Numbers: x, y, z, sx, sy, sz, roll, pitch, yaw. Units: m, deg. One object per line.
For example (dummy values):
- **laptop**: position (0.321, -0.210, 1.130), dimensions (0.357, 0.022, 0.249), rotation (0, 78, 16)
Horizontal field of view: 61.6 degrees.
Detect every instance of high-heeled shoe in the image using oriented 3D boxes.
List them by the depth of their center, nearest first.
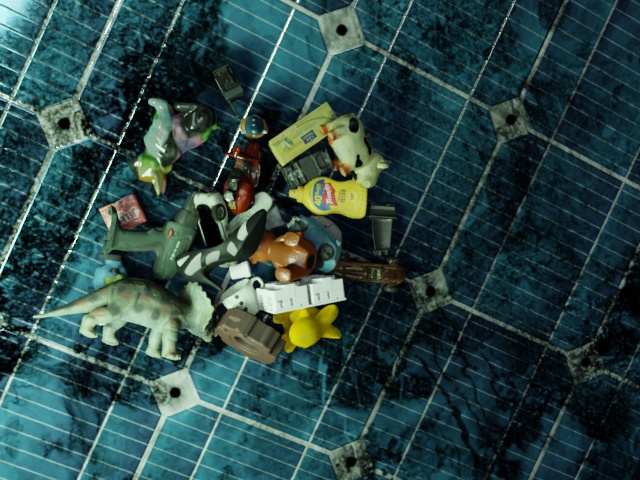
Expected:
- **high-heeled shoe**: position (-0.228, 0.003, 1.228), dimensions (0.145, 0.086, 0.248), rotation (37, 100, 17)

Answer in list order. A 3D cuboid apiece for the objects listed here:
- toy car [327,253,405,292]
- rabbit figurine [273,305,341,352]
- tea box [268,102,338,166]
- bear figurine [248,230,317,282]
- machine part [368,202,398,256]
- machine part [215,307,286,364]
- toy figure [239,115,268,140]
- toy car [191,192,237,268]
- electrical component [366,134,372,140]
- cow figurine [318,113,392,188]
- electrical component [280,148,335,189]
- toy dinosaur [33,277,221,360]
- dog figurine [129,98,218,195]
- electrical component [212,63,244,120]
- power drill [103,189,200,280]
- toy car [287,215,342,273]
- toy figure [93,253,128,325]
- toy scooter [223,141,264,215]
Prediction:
- **toy car**: position (0.120, 0.083, 1.371), dimensions (0.202, 0.053, 0.089), rotation (6, 97, -9)
- **rabbit figurine**: position (-0.031, 0.217, 1.301), dimensions (0.162, 0.173, 0.121), rotation (-6, 91, -3)
- **tea box**: position (-0.039, -0.253, 1.299), dimensions (0.170, 0.098, 0.068), rotation (-36, 98, -2)
- **bear figurine**: position (-0.109, 0.022, 1.266), dimensions (0.196, 0.132, 0.120), rotation (18, 94, 27)
- **machine part**: position (0.159, -0.027, 1.364), dimensions (0.084, 0.039, 0.139), rotation (8, 75, -12)
- **machine part**: position (-0.169, 0.232, 1.284), dimensions (0.179, 0.179, 0.056), rotation (34, 61, -9)
- **toy figure**: position (-0.156, -0.262, 1.253), dimensions (0.064, 0.154, 0.057), rotation (-27, 100, -4)
- **toy car**: position (-0.248, -0.022, 1.280), dimensions (0.074, 0.056, 0.201), rotation (4, 123, 23)
- **electrical component**: position (0.078, -0.248, 1.332), dimensions (0.094, 0.063, 0.021), rotation (-10, 96, -6)
- **cow figurine**: position (0.089, -0.208, 1.272), dimensions (0.127, 0.086, 0.194), rotation (-31, 124, -8)
- **electrical component**: position (-0.032, -0.170, 1.287), dimensions (0.115, 0.134, 0.058), rotation (-24, 98, -4)
- **toy dinosaur**: position (-0.406, 0.155, 1.225), dimensions (0.404, 0.131, 0.192), rotation (23, 66, -21)
- **dog figurine**: position (-0.343, -0.212, 1.260), dimensions (0.192, 0.108, 0.219), rotation (5, 98, -11)
- **electrical component**: position (-0.209, -0.352, 1.280), dimensions (0.048, 0.075, 0.119), rotation (-30, 94, -4)
- **power drill**: position (-0.394, -0.027, 1.263), dimensions (0.207, 0.086, 0.231), rotation (11, 99, -34)
- **toy car**: position (-0.003, -0.004, 1.330), dimensions (0.103, 0.109, 0.161), rotation (-40, 87, -28)
- **toy figure**: position (-0.493, 0.120, 1.276), dimensions (0.089, 0.082, 0.180), rotation (4, 91, -8)
- **toy scooter**: position (-0.186, -0.154, 1.258), dimensions (0.075, 0.135, 0.183), rotation (14, 84, 11)
